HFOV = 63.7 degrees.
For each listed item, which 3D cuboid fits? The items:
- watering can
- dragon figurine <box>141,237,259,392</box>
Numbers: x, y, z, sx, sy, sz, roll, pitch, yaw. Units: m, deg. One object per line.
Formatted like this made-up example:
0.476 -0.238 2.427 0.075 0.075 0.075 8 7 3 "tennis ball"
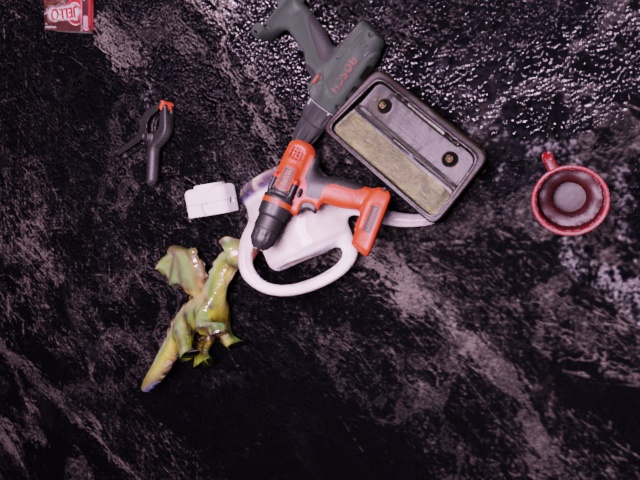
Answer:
0.003 -0.044 0.871 0.346 0.104 0.225 -25 83 12 "watering can"
-0.268 0.129 1.042 0.406 0.121 0.247 -32 66 24 "dragon figurine"
